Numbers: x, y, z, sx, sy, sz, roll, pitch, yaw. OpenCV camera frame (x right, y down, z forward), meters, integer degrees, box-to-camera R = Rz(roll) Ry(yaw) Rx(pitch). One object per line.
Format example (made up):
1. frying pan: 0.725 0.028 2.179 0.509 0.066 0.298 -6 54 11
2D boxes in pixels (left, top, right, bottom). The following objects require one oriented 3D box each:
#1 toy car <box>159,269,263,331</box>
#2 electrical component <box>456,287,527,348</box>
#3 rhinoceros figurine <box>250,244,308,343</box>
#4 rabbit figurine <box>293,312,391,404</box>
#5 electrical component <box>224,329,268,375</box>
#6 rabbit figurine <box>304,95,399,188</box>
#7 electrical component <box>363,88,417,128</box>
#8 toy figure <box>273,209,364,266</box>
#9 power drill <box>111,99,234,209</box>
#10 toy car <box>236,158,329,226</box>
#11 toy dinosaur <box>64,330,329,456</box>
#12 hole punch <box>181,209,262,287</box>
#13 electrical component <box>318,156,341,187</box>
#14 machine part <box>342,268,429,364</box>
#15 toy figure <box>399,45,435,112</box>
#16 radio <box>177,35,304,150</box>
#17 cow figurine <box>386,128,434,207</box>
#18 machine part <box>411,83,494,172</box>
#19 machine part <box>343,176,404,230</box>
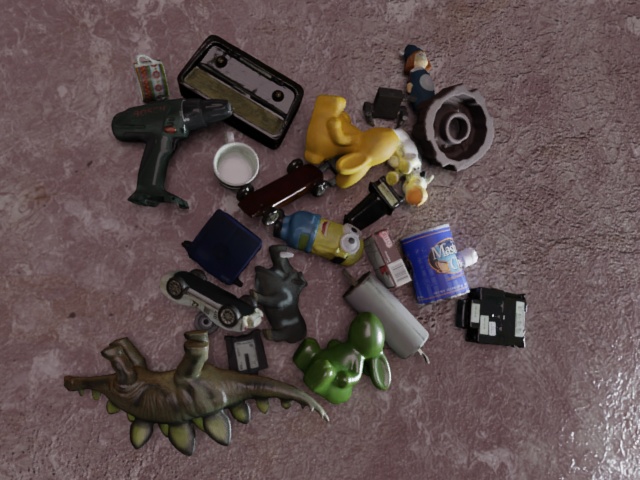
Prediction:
1. toy car: -0.196 0.108 0.967 0.202 0.073 0.056 25 110 17
2. electrical component: 0.347 0.156 1.093 0.134 0.058 0.115 10 77 -8
3. rhinoceros figurine: -0.075 0.103 1.019 0.112 0.073 0.190 -11 83 -10
4. rabbit figurine: 0.063 0.218 0.989 0.159 0.121 0.170 42 91 -19
5. electrical component: -0.133 0.229 1.000 0.075 0.048 0.119 -14 84 -11
6. rabbit figurine: 0.062 -0.189 1.038 0.173 0.121 0.162 13 70 8
7. electrical component: 0.143 -0.274 1.126 0.102 0.078 0.045 8 56 -14
8. toy figure: -0.001 -0.006 1.048 0.180 0.089 0.082 15 75 1
9. power drill: -0.278 -0.163 1.003 0.232 0.086 0.207 2 89 8
10. toy car: -0.072 -0.091 1.032 0.089 0.053 0.202 42 52 16
11. toy dinosaur: -0.223 0.261 0.935 0.472 0.105 0.198 -3 98 6
12. hole punch: -0.178 0.013 1.010 0.142 0.092 0.116 38 80 -6
13. electrical component: 0.044 -0.153 1.109 0.094 0.021 0.063 -37 87 -11
14. machine part: 0.128 0.146 1.046 0.243 0.079 0.079 46 76 0
15. toy figure: 0.213 -0.353 1.156 0.058 0.064 0.154 -13 81 33
16. radio: -0.153 -0.294 1.071 0.229 0.073 0.131 31 77 -5
17. cow figurine: 0.180 -0.151 1.108 0.098 0.068 0.167 -23 86 -48
18. machine part: 0.278 -0.233 1.122 0.179 0.056 0.179 -4 100 -22
19. machine part: 0.104 -0.066 1.098 0.139 0.039 0.084 -43 98 -16
